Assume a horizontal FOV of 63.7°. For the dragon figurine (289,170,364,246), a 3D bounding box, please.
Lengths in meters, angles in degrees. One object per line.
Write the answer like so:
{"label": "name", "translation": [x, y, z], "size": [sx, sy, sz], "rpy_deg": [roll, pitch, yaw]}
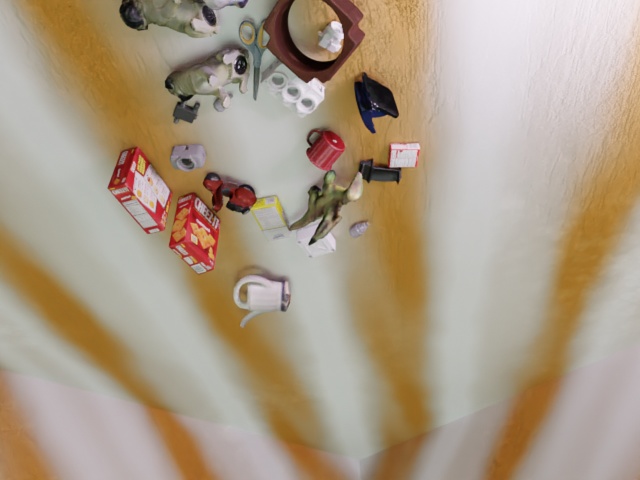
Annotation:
{"label": "dragon figurine", "translation": [0.005, -0.079, 1.563], "size": [0.403, 0.121, 0.248], "rpy_deg": [-43, 15, 34]}

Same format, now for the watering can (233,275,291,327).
{"label": "watering can", "translation": [-0.230, 0.249, 2.060], "size": [0.224, 0.106, 0.339], "rpy_deg": [2, -42, -4]}

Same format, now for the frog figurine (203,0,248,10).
{"label": "frog figurine", "translation": [-0.232, -0.575, 1.091], "size": [0.123, 0.138, 0.158], "rpy_deg": [7, -12, 36]}
